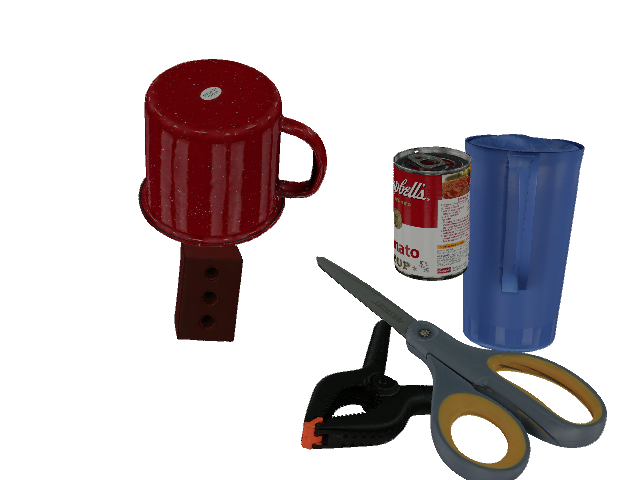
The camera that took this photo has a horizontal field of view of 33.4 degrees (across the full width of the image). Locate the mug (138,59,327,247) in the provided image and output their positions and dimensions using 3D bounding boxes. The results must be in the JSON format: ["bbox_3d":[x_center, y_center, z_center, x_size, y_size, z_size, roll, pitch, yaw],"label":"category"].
[{"bbox_3d":[-0.054,-0.054,0.651,0.117,0.081,0.093,10,43,4],"label":"mug"}]

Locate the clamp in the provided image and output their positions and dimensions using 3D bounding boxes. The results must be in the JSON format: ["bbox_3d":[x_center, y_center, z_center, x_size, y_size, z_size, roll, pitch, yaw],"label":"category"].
[{"bbox_3d":[0.068,0.151,1.019,0.165,0.036,0.209,25,33,30],"label":"clamp"}]

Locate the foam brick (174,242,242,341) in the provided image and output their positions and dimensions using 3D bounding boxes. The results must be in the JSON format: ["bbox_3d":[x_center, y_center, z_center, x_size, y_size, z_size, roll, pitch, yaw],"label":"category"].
[{"bbox_3d":[-0.101,0.045,0.953,0.053,0.078,0.051,4,14,-11],"label":"foam brick"}]

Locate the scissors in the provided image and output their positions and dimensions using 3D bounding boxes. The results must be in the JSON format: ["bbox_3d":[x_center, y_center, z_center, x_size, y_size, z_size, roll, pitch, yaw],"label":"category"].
[{"bbox_3d":[0.051,0.067,0.571,0.202,0.016,0.096,23,44,30],"label":"scissors"}]

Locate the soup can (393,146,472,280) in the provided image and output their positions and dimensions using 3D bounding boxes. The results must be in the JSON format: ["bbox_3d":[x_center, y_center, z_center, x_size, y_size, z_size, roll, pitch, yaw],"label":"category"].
[{"bbox_3d":[0.098,-0.024,0.936,0.068,0.102,0.068,-2,23,0],"label":"soup can"}]

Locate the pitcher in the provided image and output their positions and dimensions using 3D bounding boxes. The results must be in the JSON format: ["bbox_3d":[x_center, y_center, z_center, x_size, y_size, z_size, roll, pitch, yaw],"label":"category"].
[{"bbox_3d":[0.223,0.003,1.221,0.149,0.243,0.145,-7,16,-33],"label":"pitcher"}]
